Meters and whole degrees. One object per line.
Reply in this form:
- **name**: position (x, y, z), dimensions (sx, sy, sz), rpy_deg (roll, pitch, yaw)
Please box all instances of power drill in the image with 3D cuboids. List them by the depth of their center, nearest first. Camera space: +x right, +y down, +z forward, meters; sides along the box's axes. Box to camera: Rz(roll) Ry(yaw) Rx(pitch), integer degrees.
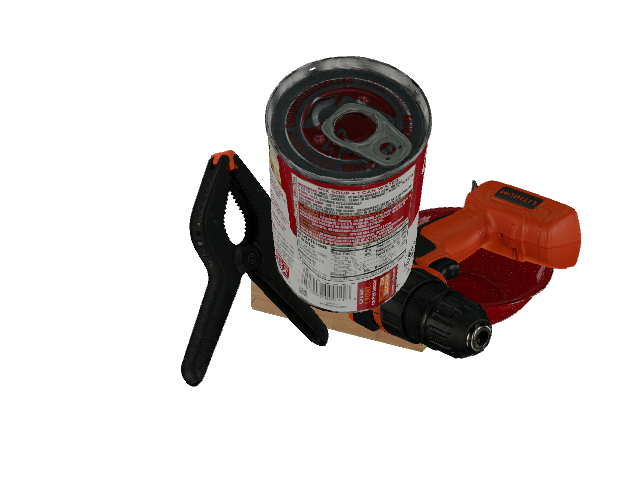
- **power drill**: position (0.105, 0.017, 0.795), dimensions (0.187, 0.057, 0.185), rpy_deg (-20, 29, -32)

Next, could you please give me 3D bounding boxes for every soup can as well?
- **soup can**: position (0.011, -0.021, 0.472), dimensions (0.068, 0.068, 0.102), rpy_deg (0, -36, 0)

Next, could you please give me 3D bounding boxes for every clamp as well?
- **clamp**: position (-0.065, 0.021, 0.998), dimensions (0.164, 0.210, 0.036), rpy_deg (-4, -1, -40)

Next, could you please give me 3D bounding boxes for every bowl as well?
- **bowl**: position (0.132, 0.033, 0.995), dimensions (0.162, 0.055, 0.162), rpy_deg (1, 35, -1)

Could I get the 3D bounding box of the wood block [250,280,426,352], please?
- **wood block**: position (0.034, 0.044, 1.175), dimensions (0.206, 0.091, 0.090), rpy_deg (13, 26, 24)
